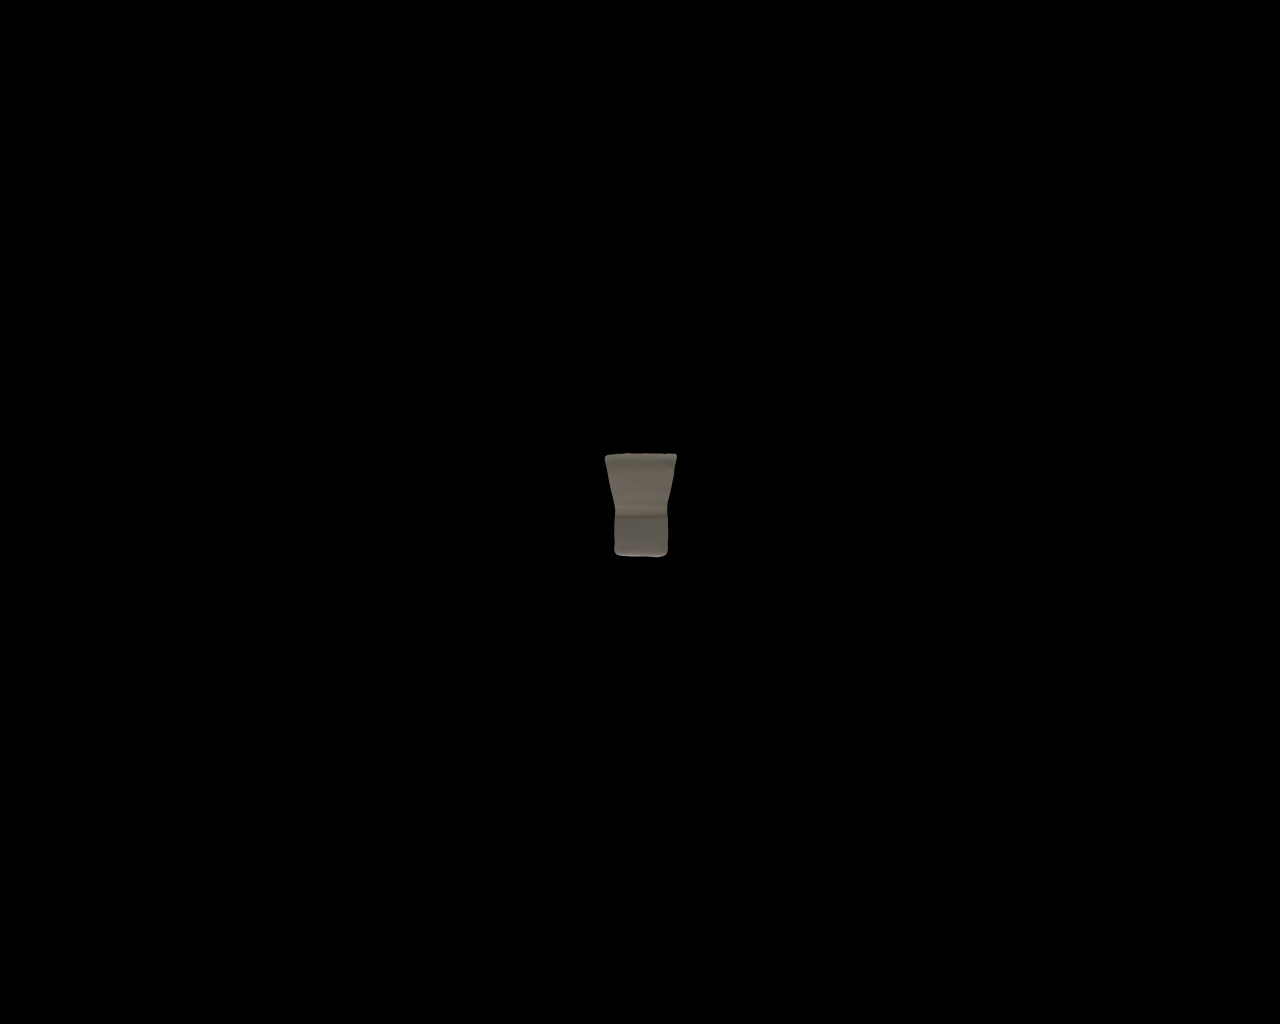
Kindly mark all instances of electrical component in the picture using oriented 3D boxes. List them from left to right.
[{"bbox_3d":[0.001,-0.003,0.650,0.044,0.065,0.044,0,0,0],"label":"electrical component"}]
